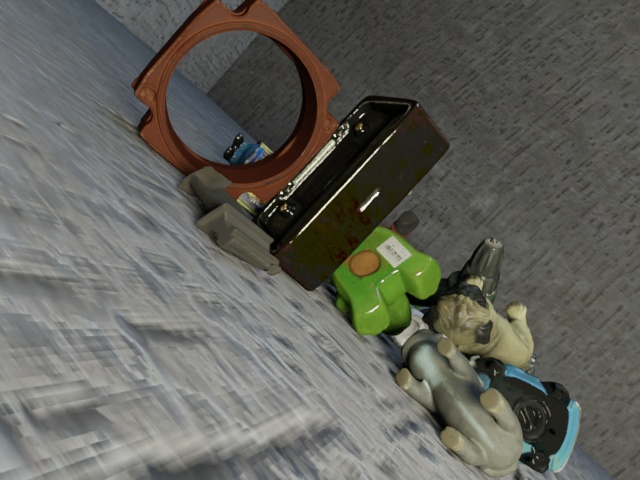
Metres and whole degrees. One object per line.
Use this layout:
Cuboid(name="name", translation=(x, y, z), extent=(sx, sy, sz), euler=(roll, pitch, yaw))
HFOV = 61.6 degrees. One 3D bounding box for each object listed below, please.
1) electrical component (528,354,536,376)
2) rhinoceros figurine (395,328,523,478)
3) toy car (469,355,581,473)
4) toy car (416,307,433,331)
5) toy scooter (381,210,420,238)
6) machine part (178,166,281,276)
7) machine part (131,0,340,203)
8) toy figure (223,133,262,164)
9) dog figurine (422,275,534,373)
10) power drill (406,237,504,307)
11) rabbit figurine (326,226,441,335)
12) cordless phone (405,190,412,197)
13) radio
Cuboid(name="electrical component", translation=(0.339, 0.246, 1.051), extent=(0.115, 0.058, 0.134), euler=(23, -34, 5))
Cuboid(name="rhinoceros figurine", translation=(0.142, 0.155, 0.567), extent=(0.112, 0.073, 0.190), euler=(38, 7, -32))
Cuboid(name="toy car", translation=(0.232, 0.217, 0.679), extent=(0.162, 0.109, 0.103), euler=(26, -20, -1))
Cuboid(name="toy car", translation=(0.241, 0.185, 1.000), extent=(0.202, 0.073, 0.056), euler=(39, -42, 51))
Cuboid(name="toy scooter", translation=(0.115, 0.021, 1.057), extent=(0.075, 0.184, 0.135), euler=(48, -16, 6))
Cuboid(name="machine part", translation=(-0.088, -0.023, 0.500), extent=(0.084, 0.039, 0.139), euler=(30, 14, -44))
Cuboid(name="machine part", translation=(-0.094, -0.156, 0.621), extent=(0.200, 0.201, 0.087), euler=(41, 7, -28))
Cuboid(name="toy figure", translation=(-0.092, -0.111, 0.972), extent=(0.180, 0.082, 0.089), euler=(40, 7, -5))
Cuboid(name="dog figurine", translation=(0.220, 0.132, 0.710), extent=(0.172, 0.121, 0.190), euler=(33, 9, 12))
Cuboid(name="power drill", translation=(0.187, 0.066, 0.890), extent=(0.208, 0.086, 0.231), euler=(13, -50, 20))
Cuboid(name="rabbit figurine", translation=(0.063, 0.065, 0.690), extent=(0.159, 0.121, 0.170), euler=(38, -17, 33))
Cuboid(name="cordless phone", translation=(0.082, -0.038, 0.947), extent=(0.088, 0.184, 0.146), euler=(56, 17, -78))
Cuboid(name="radio", translation=(0.026, -0.062, 0.625), extent=(0.073, 0.229, 0.131), euler=(44, 0, -29))
